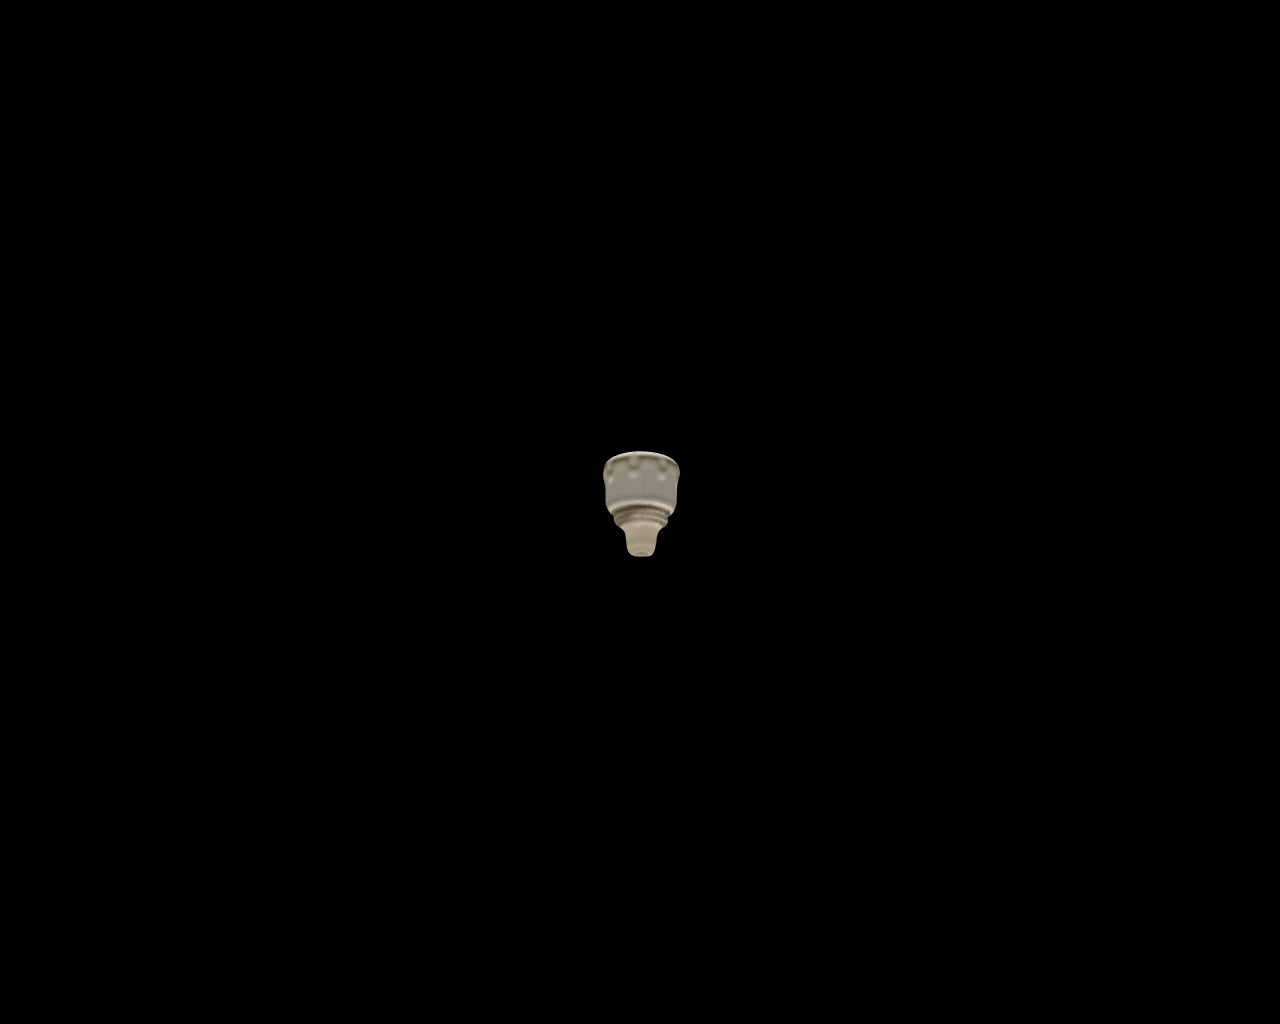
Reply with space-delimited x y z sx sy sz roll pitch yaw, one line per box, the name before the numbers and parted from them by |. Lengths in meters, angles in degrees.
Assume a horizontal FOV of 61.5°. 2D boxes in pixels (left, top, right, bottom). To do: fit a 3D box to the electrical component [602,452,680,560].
electrical component | 0.001 -0.003 0.650 0.048 0.062 0.048 0 -18 0
